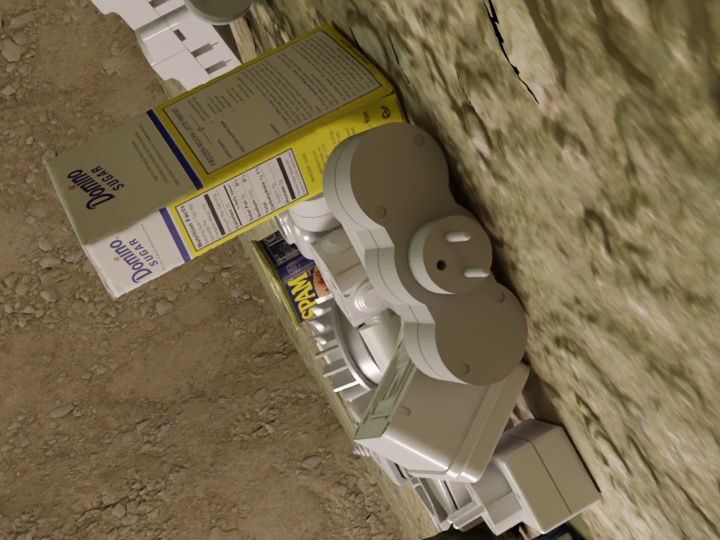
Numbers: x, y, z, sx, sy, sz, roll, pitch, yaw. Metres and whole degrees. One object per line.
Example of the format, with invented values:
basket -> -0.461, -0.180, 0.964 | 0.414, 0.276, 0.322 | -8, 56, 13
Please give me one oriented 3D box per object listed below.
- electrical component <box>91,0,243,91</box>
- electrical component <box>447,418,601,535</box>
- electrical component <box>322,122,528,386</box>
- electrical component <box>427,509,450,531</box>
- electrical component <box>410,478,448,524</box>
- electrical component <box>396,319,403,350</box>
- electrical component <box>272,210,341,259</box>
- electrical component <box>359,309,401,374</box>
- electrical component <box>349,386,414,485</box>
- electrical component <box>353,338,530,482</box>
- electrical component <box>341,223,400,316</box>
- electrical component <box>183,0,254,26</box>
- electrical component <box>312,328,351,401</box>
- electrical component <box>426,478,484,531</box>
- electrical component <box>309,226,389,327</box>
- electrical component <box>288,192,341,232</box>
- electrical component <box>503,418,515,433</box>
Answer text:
electrical component -> -0.167, -0.231, 0.842 | 0.105, 0.060, 0.186 | 69, -171, 26
electrical component -> 0.084, 0.124, 0.610 | 0.047, 0.077, 0.066 | 61, 173, 1
electrical component -> 0.039, -0.007, 0.517 | 0.138, 0.052, 0.074 | 62, 160, -10
electrical component -> 0.094, 0.215, 0.977 | 0.058, 0.057, 0.078 | 63, 173, -14
electrical component -> 0.066, 0.155, 0.922 | 0.108, 0.060, 0.108 | 59, 173, 13
electrical component -> 0.044, 0.034, 0.694 | 0.044, 0.044, 0.065 | 57, 167, 29
electrical component -> -0.045, -0.060, 0.880 | 0.095, 0.059, 0.053 | 57, 172, 28
electrical component -> 0.023, 0.048, 0.882 | 0.081, 0.043, 0.043 | 62, 173, -5
electrical component -> 0.039, 0.119, 0.827 | 0.061, 0.096, 0.061 | 63, 171, -15
electrical component -> 0.045, 0.077, 0.621 | 0.057, 0.078, 0.113 | 28, 167, -4
electrical component -> 0.028, -0.012, 0.596 | 0.065, 0.047, 0.077 | 62, 173, -17
electrical component -> -0.114, -0.233, 0.715 | 0.138, 0.052, 0.074 | 62, 173, -9
electrical component -> 0.008, 0.106, 1.132 | 0.121, 0.063, 0.078 | 58, 172, 21
electrical component -> 0.074, 0.126, 0.750 | 0.096, 0.062, 0.061 | 66, 172, -32
electrical component -> 0.000, 0.000, 0.825 | 0.080, 0.051, 0.080 | 60, 173, 13
electrical component -> -0.055, -0.099, 0.820 | 0.138, 0.052, 0.073 | 56, 172, 37
electrical component -> 0.080, 0.099, 0.692 | 0.078, 0.040, 0.040 | 57, 172, 30
